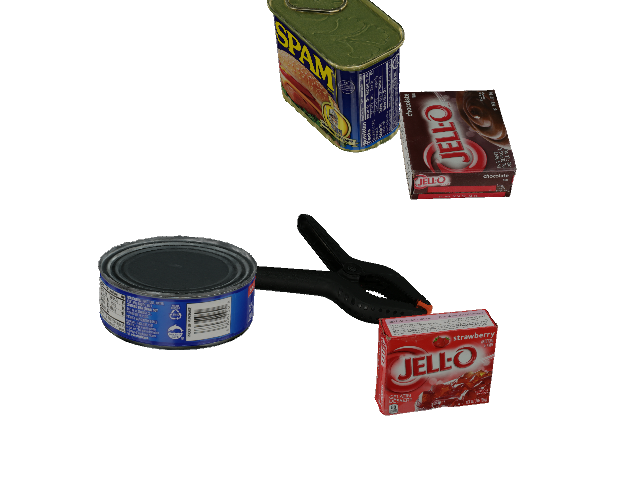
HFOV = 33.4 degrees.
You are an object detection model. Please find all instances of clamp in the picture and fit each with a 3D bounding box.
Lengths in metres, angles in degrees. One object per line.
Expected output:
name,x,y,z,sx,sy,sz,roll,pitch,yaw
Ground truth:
clamp,0.022,0.048,1.201,0.210,0.036,0.164,29,35,19

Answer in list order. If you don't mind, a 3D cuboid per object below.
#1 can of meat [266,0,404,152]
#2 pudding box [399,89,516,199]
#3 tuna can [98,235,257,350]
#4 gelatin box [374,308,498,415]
can of meat,0.011,-0.120,0.730,0.057,0.084,0.102,-30,54,-19
pudding box,0.118,-0.086,0.950,0.090,0.039,0.113,-1,44,-4
tuna can,-0.078,0.028,0.585,0.086,0.034,0.086,3,20,-1
gelatin box,0.088,0.094,0.822,0.089,0.073,0.030,-5,29,-11
